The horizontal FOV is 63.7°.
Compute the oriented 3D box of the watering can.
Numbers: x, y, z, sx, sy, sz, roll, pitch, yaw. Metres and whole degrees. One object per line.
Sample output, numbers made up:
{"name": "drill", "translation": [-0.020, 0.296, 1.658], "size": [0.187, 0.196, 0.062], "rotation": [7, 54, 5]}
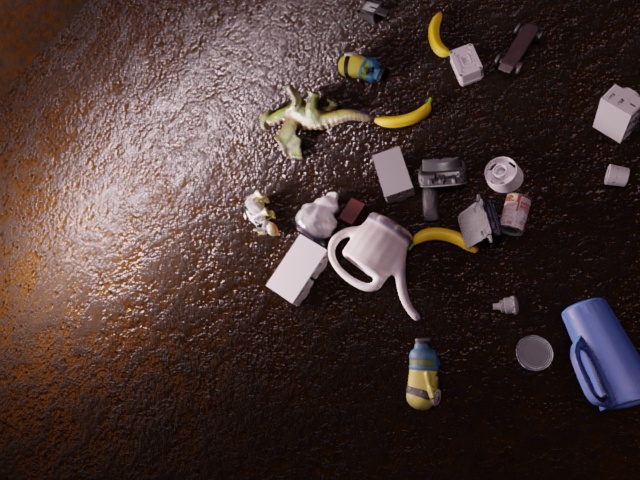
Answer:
{"name": "watering can", "translation": [0.186, 0.057, 1.462], "size": [0.351, 0.102, 0.225], "rotation": [34, 83, 26]}

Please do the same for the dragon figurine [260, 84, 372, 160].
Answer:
{"name": "dragon figurine", "translation": [-0.044, -0.381, 1.740], "size": [0.414, 0.122, 0.241], "rotation": [29, 98, 28]}

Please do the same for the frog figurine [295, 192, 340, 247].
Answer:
{"name": "frog figurine", "translation": [0.005, -0.079, 1.574], "size": [0.139, 0.121, 0.159], "rotation": [37, 96, 46]}
